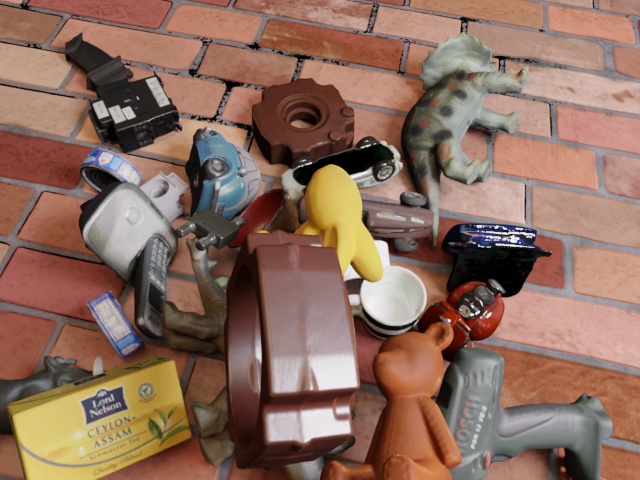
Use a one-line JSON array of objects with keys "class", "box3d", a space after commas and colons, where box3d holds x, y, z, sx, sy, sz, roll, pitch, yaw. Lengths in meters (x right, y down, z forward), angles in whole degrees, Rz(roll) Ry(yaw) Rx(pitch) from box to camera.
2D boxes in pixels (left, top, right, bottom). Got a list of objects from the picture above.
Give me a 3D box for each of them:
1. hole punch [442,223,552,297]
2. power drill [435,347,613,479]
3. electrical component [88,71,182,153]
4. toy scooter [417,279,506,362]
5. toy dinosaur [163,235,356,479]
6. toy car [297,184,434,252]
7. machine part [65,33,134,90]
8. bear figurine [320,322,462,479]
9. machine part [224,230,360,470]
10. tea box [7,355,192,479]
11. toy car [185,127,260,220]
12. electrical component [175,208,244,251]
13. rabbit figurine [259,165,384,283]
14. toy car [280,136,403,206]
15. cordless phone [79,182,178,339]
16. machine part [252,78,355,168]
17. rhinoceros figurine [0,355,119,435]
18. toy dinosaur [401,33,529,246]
[{"class": "hole punch", "box3d": [0.238, 0.013, 0.763, 0.142, 0.115, 0.092, 6, 51, 0]}, {"class": "power drill", "box3d": [0.218, 0.246, 0.621, 0.207, 0.086, 0.232, 7, 88, -1]}, {"class": "electrical component", "box3d": [-0.313, -0.213, 0.899, 0.134, 0.058, 0.115, -23, 61, -15]}, {"class": "toy scooter", "box3d": [0.177, 0.103, 0.689, 0.184, 0.135, 0.075, -33, 65, -22]}, {"class": "toy dinosaur", "box3d": [-0.058, 0.182, 0.649, 0.198, 0.105, 0.471, -19, 66, -18]}, {"class": "toy car", "box3d": [0.066, -0.032, 0.787, 0.202, 0.089, 0.053, 8, 17, 2]}, {"class": "machine part", "box3d": [-0.408, -0.317, 0.970, 0.139, 0.039, 0.084, 41, 70, 18]}, {"class": "bear figurine", "box3d": [0.082, 0.177, 0.566, 0.132, 0.120, 0.196, 27, 54, -39]}, {"class": "machine part", "box3d": [-0.036, 0.108, 0.525, 0.087, 0.201, 0.201, 0, 60, -19]}, {"class": "tea box", "box3d": [-0.240, 0.201, 0.596, 0.169, 0.068, 0.098, -16, 95, -34]}, {"class": "toy car", "box3d": [-0.145, -0.095, 0.821, 0.103, 0.109, 0.162, 5, 43, -26]}, {"class": "electrical component", "box3d": [-0.147, -0.017, 0.730, 0.063, 0.021, 0.094, 31, 36, 16]}, {"class": "rabbit figurine", "box3d": [-0.001, -0.002, 0.652, 0.122, 0.173, 0.163, 5, 28, -36]}, {"class": "toy car", "box3d": [0.035, -0.108, 0.856, 0.202, 0.056, 0.074, -19, 55, -15]}, {"class": "cordless phone", "box3d": [-0.248, 0.030, 0.694, 0.089, 0.146, 0.184, -22, 48, 6]}, {"class": "machine part", "box3d": [-0.029, -0.198, 0.906, 0.179, 0.056, 0.179, 1, 58, -1]}, {"class": "rhinoceros figurine", "box3d": [-0.335, 0.195, 0.648, 0.190, 0.073, 0.112, -7, 49, -5]}, {"class": "toy dinosaur", "box3d": [0.208, -0.190, 0.885, 0.192, 0.131, 0.405, 24, 67, 30]}]
